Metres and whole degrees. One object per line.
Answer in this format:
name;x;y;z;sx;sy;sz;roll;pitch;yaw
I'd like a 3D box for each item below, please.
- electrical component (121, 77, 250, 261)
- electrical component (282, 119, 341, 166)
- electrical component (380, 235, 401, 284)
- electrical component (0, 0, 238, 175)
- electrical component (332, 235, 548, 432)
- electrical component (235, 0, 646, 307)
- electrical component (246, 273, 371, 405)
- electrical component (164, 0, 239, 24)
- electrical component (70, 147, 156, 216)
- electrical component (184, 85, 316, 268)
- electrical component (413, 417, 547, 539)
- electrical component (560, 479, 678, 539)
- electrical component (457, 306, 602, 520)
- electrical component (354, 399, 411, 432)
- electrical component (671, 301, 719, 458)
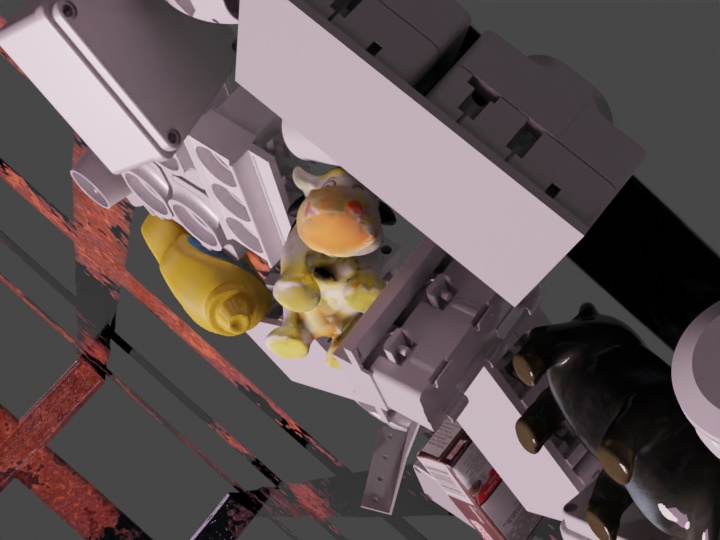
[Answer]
electrical component;-0.135;-0.093;0.798;0.105;0.060;0.186;31;159;26
electrical component;-0.004;-0.079;0.603;0.081;0.043;0.043;16;149;51
electrical component;0.000;0.000;0.767;0.066;0.048;0.055;34;152;20
electrical component;-0.135;-0.132;0.629;0.056;0.108;0.108;-13;128;37
electrical component;0.050;0.026;0.609;0.063;0.121;0.078;25;155;33
electrical component;0.032;-0.077;0.511;0.186;0.060;0.105;39;161;6
electrical component;-0.032;0.053;0.914;0.089;0.061;0.150;50;159;-23
electrical component;-0.088;-0.173;0.559;0.077;0.043;0.079;28;157;34
electrical component;-0.188;-0.080;0.901;0.044;0.077;0.079;17;150;50
electrical component;-0.068;-0.065;0.726;0.079;0.063;0.121;32;159;24
electrical component;0.110;0.192;0.954;0.113;0.057;0.078;29;158;31
electrical component;0.181;0.144;0.621;0.078;0.113;0.057;13;128;54
electrical component;0.113;0.090;0.699;0.150;0.062;0.089;52;158;-16
electrical component;0.019;0.107;0.943;0.077;0.043;0.079;36;-178;16
electrical component;0.184;0.052;0.477;0.080;0.080;0.051;23;159;42
